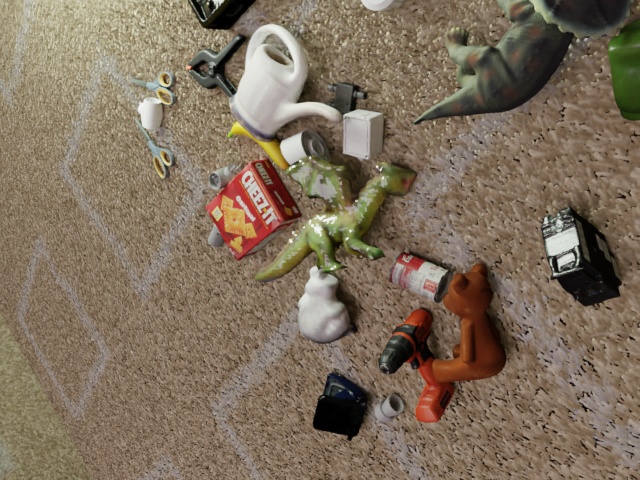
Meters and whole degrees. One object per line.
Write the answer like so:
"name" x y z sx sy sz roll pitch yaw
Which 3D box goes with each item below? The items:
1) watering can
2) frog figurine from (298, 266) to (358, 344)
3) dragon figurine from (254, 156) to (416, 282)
"watering can" -0.086 -0.295 1.073 0.220 0.104 0.354 -54 52 35
"frog figurine" 0.003 0.144 1.149 0.138 0.124 0.157 19 129 55
"dragon figurine" 0.003 -0.053 1.052 0.408 0.123 0.241 -14 97 21
